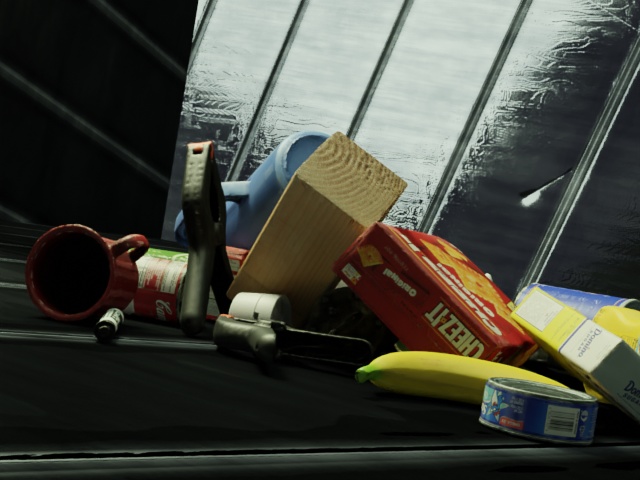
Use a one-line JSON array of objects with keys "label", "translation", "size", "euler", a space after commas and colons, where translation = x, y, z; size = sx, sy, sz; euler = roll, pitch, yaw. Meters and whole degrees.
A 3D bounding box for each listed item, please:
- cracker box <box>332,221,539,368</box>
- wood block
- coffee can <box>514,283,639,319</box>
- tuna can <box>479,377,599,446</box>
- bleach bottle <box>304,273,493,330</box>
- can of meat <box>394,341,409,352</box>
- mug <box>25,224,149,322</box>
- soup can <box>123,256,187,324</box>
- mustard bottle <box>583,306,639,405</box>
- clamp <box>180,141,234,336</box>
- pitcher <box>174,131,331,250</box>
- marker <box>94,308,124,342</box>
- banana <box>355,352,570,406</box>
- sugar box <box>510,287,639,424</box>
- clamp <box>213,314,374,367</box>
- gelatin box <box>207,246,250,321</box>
[{"label": "cracker box", "translation": [0.123, 0.064, 1.037], "size": [0.164, 0.072, 0.213], "euler": [46, 13, 19]}, {"label": "wood block", "translation": [-0.008, 0.002, 1.085], "size": [0.091, 0.206, 0.090], "euler": [38, 46, 4]}, {"label": "coffee can", "translation": [0.318, 0.113, 1.312], "size": [0.141, 0.103, 0.102], "euler": [9, 1, 43]}, {"label": "tuna can", "translation": [0.165, 0.128, 0.804], "size": [0.086, 0.034, 0.086], "euler": [9, 0, 0]}, {"label": "bleach bottle", "translation": [0.087, 0.062, 1.273], "size": [0.250, 0.068, 0.103], "euler": [-5, -14, -13]}, {"label": "can of meat", "translation": [0.146, 0.111, 1.220], "size": [0.102, 0.057, 0.083], "euler": [9, -2, 27]}, {"label": "mug", "translation": [-0.220, 0.029, 1.050], "size": [0.117, 0.093, 0.081], "euler": [-34, -12, 7]}, {"label": "soup can", "translation": [-0.189, 0.051, 1.158], "size": [0.102, 0.068, 0.068], "euler": [9, 1, 11]}, {"label": "mustard bottle", "translation": [0.311, 0.118, 0.985], "size": [0.058, 0.096, 0.192], "euler": [11, 0, -14]}, {"label": "clamp", "translation": [-0.118, 0.002, 1.147], "size": [0.036, 0.210, 0.164], "euler": [-5, -9, 10]}, {"label": "pitcher", "translation": [-0.057, -0.028, 1.252], "size": [0.149, 0.145, 0.243], "euler": [-32, -9, -35]}, {"label": "marker", "translation": [-0.191, 0.077, 0.969], "size": [0.020, 0.020, 0.121], "euler": [9, 0, -7]}, {"label": "banana", "translation": [0.123, 0.122, 0.882], "size": [0.197, 0.037, 0.069], "euler": [8, 19, -3]}, {"label": "sugar box", "translation": [0.241, 0.105, 0.943], "size": [0.093, 0.048, 0.176], "euler": [42, 3, -16]}, {"label": "clamp", "translation": [-0.050, 0.090, 0.963], "size": [0.172, 0.039, 0.120], "euler": [3, -9, 44]}, {"label": "gelatin box", "translation": [-0.111, 0.051, 1.235], "size": [0.073, 0.089, 0.030], "euler": [9, 23, 27]}]
